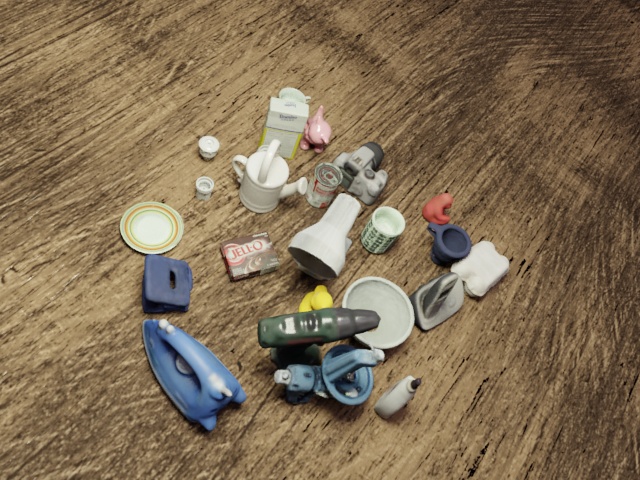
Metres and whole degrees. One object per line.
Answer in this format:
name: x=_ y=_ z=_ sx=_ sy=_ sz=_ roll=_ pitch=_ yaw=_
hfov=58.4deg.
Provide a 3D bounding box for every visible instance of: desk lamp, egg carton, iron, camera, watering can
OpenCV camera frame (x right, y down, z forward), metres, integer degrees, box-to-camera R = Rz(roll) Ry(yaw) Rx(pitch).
desk lamp: x=0.011 y=0.004 z=1.245 sx=0.118 sy=0.213 sz=0.203 roll=31 pitch=57 yaw=1
egg carton: x=0.395 y=0.070 z=1.417 sx=0.151 sy=0.069 sz=0.107 roll=-36 pitch=77 yaw=-31
iron: x=-0.251 y=0.225 z=1.078 sx=0.258 sy=0.141 sz=0.119 roll=45 pitch=58 yaw=10
camera: x=0.120 y=-0.188 z=1.456 sx=0.143 sy=0.100 sz=0.137 roll=39 pitch=57 yaw=7
watering can: x=-0.114 y=-0.151 z=1.305 sx=0.173 sy=0.194 sz=0.101 roll=7 pitch=60 yaw=-14

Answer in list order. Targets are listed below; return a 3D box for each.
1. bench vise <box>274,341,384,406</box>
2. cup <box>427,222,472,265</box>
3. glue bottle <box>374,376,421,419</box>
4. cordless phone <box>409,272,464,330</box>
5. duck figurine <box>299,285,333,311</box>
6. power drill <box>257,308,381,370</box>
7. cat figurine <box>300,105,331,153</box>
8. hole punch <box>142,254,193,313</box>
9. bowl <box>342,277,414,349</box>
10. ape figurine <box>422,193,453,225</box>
bench vise: x=0.027 y=0.265 z=1.098 sx=0.208 sy=0.219 sz=0.121 roll=-15 pitch=67 yaw=-24
cup: x=0.299 y=0.013 z=1.403 sx=0.117 sy=0.095 sz=0.092 roll=37 pitch=57 yaw=5
glue bottle: x=0.166 y=0.305 z=1.147 sx=0.037 sy=0.173 sz=0.078 roll=40 pitch=58 yaw=7
cordless phone: x=0.284 y=0.115 z=1.286 sx=0.148 sy=0.185 sz=0.094 roll=-29 pitch=73 yaw=-29
duck figurine: x=-0.001 y=0.148 z=1.235 sx=0.078 sy=0.086 sz=0.104 roll=7 pitch=59 yaw=-14
power drill: x=-0.017 y=0.192 z=1.132 sx=0.230 sy=0.208 sz=0.075 roll=-1 pitch=62 yaw=-18
cat figurine: x=-0.005 y=-0.285 z=1.461 sx=0.067 sy=0.117 sz=0.128 roll=12 pitch=58 yaw=-11
hole punch: x=-0.310 y=0.086 z=1.168 sx=0.101 sy=0.091 sz=0.108 roll=0 pitch=62 yaw=-18
bowl: x=0.119 y=0.171 z=1.267 sx=0.168 sy=0.074 sz=0.167 roll=8 pitch=59 yaw=-13
ape figurine: x=0.309 y=-0.085 z=1.464 sx=0.076 sy=0.092 sz=0.078 roll=14 pitch=58 yaw=-9
